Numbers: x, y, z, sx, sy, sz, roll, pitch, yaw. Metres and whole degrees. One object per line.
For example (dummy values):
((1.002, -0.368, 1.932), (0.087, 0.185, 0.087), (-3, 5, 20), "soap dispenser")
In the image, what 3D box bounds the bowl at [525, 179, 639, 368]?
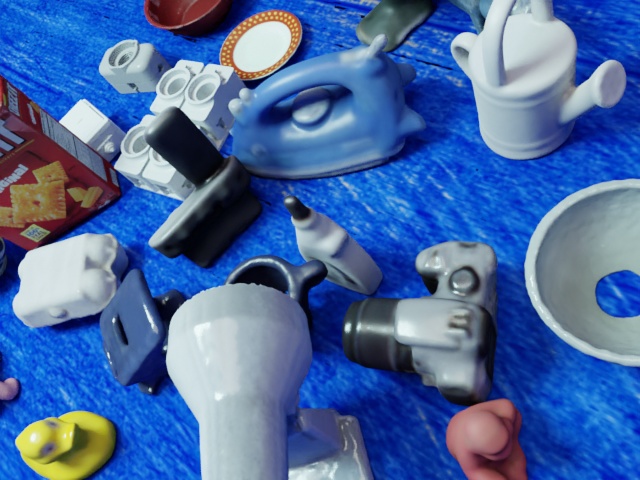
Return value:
((0.267, 0.035, 0.496), (0.167, 0.075, 0.167), (-9, 62, 18), "bowl")

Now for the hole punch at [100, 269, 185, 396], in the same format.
((-0.204, 0.104, 0.647), (0.101, 0.091, 0.108), (-36, 57, 3), "hole punch")

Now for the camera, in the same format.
((0.093, 0.072, 0.535), (0.136, 0.101, 0.143), (1, 66, 23), "camera")

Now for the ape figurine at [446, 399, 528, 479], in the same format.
((0.139, 0.166, 0.474), (0.076, 0.092, 0.078), (27, 78, 31), "ape figurine")

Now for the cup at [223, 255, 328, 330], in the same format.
((-0.034, 0.066, 0.594), (0.117, 0.095, 0.091), (-30, 57, 6), "cup")

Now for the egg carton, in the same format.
((-0.319, 0.054, 0.733), (0.150, 0.070, 0.107), (-16, 60, 15), "egg carton")

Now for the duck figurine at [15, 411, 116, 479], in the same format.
((-0.291, 0.223, 0.627), (0.104, 0.086, 0.077), (-16, 60, 15), "duck figurine")

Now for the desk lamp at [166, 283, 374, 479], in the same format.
((-0.035, 0.162, 0.475), (0.118, 0.214, 0.203), (-24, 58, 10), "desk lamp")

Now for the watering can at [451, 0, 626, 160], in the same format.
((0.203, -0.170, 0.554), (0.172, 0.195, 0.101), (10, 69, 27), "watering can")

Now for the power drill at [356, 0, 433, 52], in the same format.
((0.061, -0.335, 0.687), (0.230, 0.209, 0.075), (-46, 57, -4), "power drill")

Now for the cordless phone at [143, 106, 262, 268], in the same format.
((-0.163, -0.062, 0.657), (0.093, 0.185, 0.148), (35, 82, 32), "cordless phone")

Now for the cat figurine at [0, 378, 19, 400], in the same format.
((-0.459, 0.160, 0.709), (0.127, 0.118, 0.067), (34, 81, 32), "cat figurine")

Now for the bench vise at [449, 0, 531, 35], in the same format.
((0.180, -0.324, 0.625), (0.121, 0.220, 0.206), (-47, 57, -4), "bench vise")

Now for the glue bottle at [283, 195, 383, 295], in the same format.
((0.005, 0.002, 0.563), (0.077, 0.174, 0.037), (21, 74, 30), "glue bottle")

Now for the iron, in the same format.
((-0.016, -0.153, 0.668), (0.257, 0.142, 0.118), (-14, 61, 16), "iron")
